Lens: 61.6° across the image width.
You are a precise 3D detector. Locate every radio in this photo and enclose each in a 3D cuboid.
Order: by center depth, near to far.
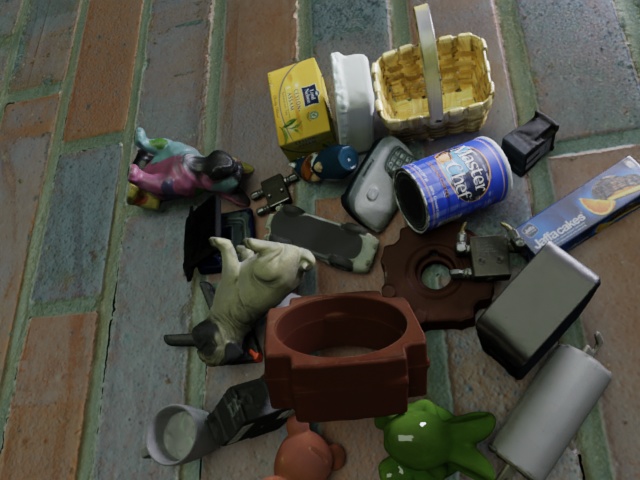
[{"bbox_3d":[0.264,0.098,0.667,0.131,0.229,0.073,-47,63,0],"label":"radio"}]

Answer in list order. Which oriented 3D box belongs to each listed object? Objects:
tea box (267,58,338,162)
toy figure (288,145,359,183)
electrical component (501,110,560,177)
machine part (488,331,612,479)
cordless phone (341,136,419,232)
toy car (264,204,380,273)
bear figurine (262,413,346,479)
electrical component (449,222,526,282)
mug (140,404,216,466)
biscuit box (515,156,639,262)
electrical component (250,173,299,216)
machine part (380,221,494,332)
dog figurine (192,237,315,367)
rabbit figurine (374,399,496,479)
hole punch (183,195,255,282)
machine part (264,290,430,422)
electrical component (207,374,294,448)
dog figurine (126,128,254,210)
[{"bbox_3d":[-0.032,-0.236,0.983,0.098,0.068,0.170,-17,64,10],"label":"tea box"},{"bbox_3d":[0.002,-0.125,0.910,0.155,0.064,0.057,-3,77,56],"label":"toy figure"},{"bbox_3d":[0.309,-0.136,0.835,0.119,0.074,0.048,-40,63,-6],"label":"electrical component"},{"bbox_3d":[0.295,0.221,0.690,0.079,0.079,0.243,34,80,26],"label":"machine part"},{"bbox_3d":[0.140,-0.066,0.862,0.184,0.088,0.146,30,78,6],"label":"cordless phone"},{"bbox_3d":[-0.002,-0.003,0.885,0.202,0.056,0.073,18,80,24],"label":"toy car"},{"bbox_3d":[-0.060,0.348,0.737,0.132,0.120,0.196,-33,21,48],"label":"bear figurine"},{"bbox_3d":[0.234,0.017,0.752,0.102,0.045,0.078,1,67,13],"label":"electrical component"},{"bbox_3d":[-0.201,0.294,0.792,0.109,0.107,0.081,-35,62,6],"label":"mug"},{"bbox_3d":[0.379,-0.036,0.779,0.203,0.059,0.063,-33,63,2],"label":"biscuit box"},{"bbox_3d":[-0.077,-0.082,0.957,0.094,0.021,0.063,-25,64,4],"label":"electrical component"},{"bbox_3d":[0.175,0.052,0.808,0.179,0.056,0.179,-6,66,13],"label":"machine part"},{"bbox_3d":[-0.097,0.099,0.800,0.173,0.121,0.190,-1,79,37],"label":"dog figurine"},{"bbox_3d":[0.136,0.260,0.669,0.159,0.170,0.121,1,70,18],"label":"rabbit figurine"},{"bbox_3d":[-0.175,-0.003,0.929,0.116,0.092,0.142,-26,61,40],"label":"hole punch"},{"bbox_3d":[0.030,0.145,0.703,0.202,0.201,0.087,-6,108,-2],"label":"machine part"},{"bbox_3d":[-0.080,0.235,0.765,0.115,0.134,0.058,-51,57,42],"label":"electrical component"},{"bbox_3d":[-0.235,-0.110,0.979,0.219,0.191,0.108,12,65,-15],"label":"dog figurine"}]
